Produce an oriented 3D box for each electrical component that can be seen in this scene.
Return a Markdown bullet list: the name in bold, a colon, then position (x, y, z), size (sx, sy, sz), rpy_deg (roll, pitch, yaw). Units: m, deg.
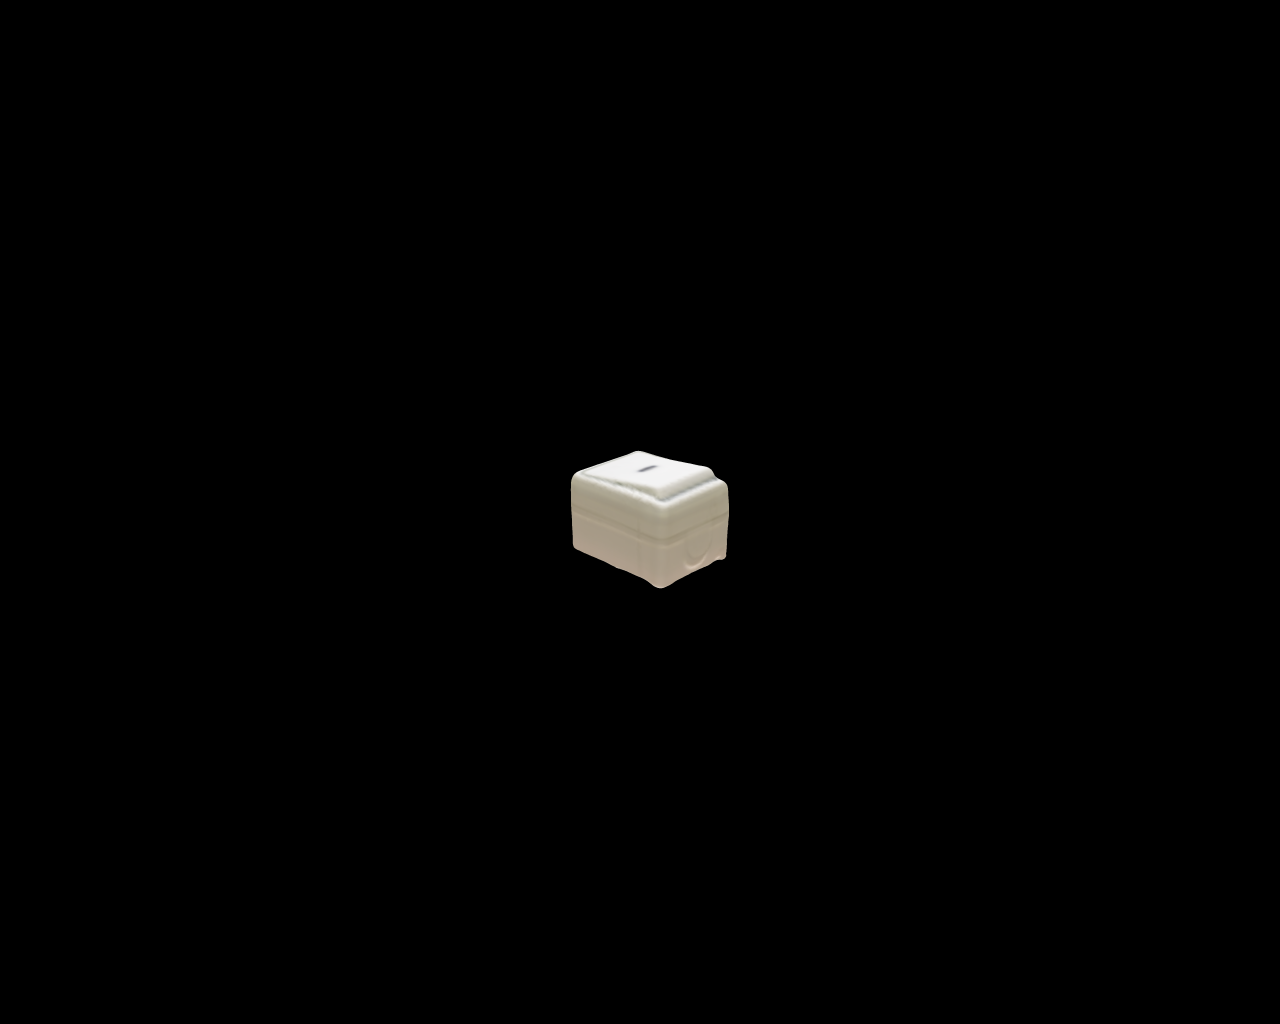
- **electrical component**: position (0.001, -0.003, 0.650), size (0.062, 0.061, 0.096), rpy_deg (-22, 32, -40)
